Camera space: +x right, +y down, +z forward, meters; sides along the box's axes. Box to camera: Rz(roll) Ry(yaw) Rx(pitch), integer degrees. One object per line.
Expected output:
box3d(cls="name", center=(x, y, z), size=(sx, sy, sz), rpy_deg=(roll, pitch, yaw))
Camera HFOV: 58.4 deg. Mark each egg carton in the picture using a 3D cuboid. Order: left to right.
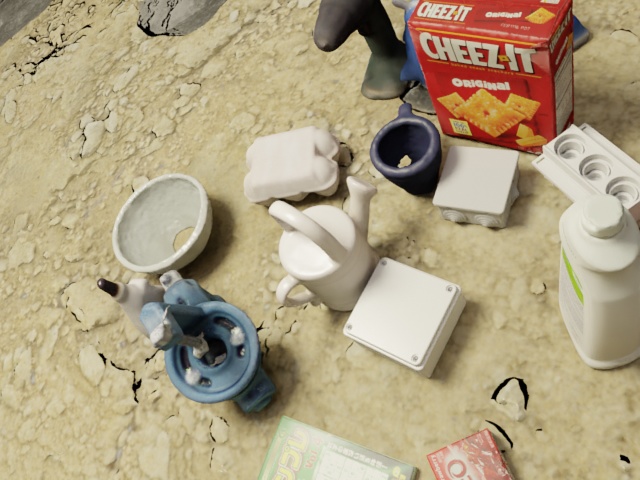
box3d(cls="egg carton", center=(-0.041, -0.107, 0.844), size=(0.150, 0.070, 0.107), rpy_deg=(-10, 61, 20))

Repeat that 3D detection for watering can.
box3d(cls="watering can", center=(0.005, 0.001, 0.692), size=(0.100, 0.195, 0.173), rpy_deg=(10, 69, 28))

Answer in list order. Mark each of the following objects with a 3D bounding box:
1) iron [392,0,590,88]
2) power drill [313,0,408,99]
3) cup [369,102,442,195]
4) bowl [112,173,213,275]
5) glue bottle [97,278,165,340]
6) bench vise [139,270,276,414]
box3d(cls="iron", center=(0.227, -0.300, 0.780), size=(0.257, 0.142, 0.118), rpy_deg=(-6, 63, 22))
box3d(cls="power drill", center=(0.068, -0.301, 0.811), size=(0.075, 0.209, 0.230), rpy_deg=(4, 66, 26))
box3d(cls="cup", center=(0.122, -0.113, 0.759), size=(0.091, 0.095, 0.118), rpy_deg=(-8, 62, 21))
box3d(cls="bowl", center=(-0.227, -0.014, 0.876), size=(0.167, 0.075, 0.167), rpy_deg=(-10, 61, 19))
box3d(cls="glue bottle", center=(-0.236, 0.087, 0.768), size=(0.037, 0.174, 0.078), rpy_deg=(-3, 63, 23))
box3d(cls="bench vise", center=(-0.164, 0.113, 0.694), size=(0.206, 0.220, 0.121), rpy_deg=(27, 78, 32))
